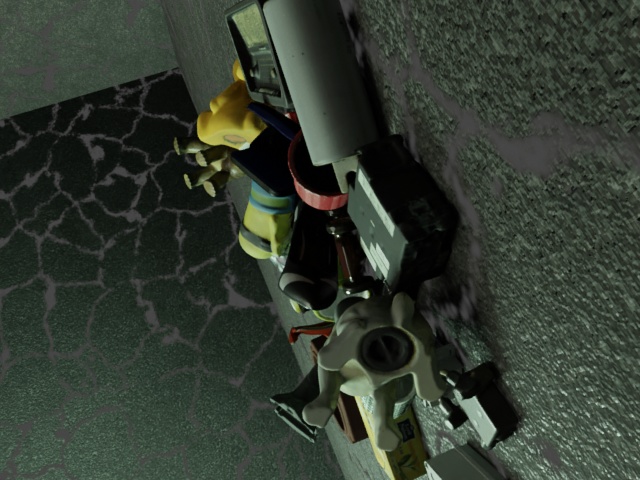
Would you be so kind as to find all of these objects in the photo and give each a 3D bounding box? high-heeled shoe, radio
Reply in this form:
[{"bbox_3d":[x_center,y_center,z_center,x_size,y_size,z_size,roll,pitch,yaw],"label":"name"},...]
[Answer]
[{"bbox_3d":[-0.002,-0.002,0.750,0.249,0.086,0.145,-118,44,-73],"label":"high-heeled shoe"},{"bbox_3d":[-0.057,-0.246,0.697,0.230,0.073,0.131,-135,27,-65],"label":"radio"}]

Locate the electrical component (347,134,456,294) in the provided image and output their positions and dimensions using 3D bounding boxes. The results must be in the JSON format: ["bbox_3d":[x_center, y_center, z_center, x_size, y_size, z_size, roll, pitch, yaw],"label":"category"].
[{"bbox_3d":[0.075,-0.018,0.528,0.134,0.058,0.115,89,159,-61],"label":"electrical component"}]

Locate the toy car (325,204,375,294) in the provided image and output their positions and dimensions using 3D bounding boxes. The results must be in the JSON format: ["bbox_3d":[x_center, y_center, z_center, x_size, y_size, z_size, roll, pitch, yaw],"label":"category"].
[{"bbox_3d":[0.040,0.004,0.673,0.202,0.053,0.089,-93,-9,-81],"label":"toy car"}]

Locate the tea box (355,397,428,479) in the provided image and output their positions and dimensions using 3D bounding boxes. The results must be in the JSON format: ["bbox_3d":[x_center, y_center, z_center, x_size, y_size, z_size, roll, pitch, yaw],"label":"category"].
[{"bbox_3d":[0.113,0.297,0.882,0.098,0.068,0.169,-155,44,-75],"label":"tea box"}]

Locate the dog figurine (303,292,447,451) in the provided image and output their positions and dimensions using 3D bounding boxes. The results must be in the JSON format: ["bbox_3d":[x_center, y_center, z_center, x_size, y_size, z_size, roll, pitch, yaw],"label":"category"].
[{"bbox_3d":[0.057,0.097,0.578,0.121,0.172,0.191,30,-158,-8],"label":"dog figurine"}]

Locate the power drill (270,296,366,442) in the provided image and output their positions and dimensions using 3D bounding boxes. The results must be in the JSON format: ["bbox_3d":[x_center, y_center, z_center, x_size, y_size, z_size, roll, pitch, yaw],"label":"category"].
[{"bbox_3d":[0.025,0.187,0.784,0.086,0.207,0.231,38,160,21],"label":"power drill"}]

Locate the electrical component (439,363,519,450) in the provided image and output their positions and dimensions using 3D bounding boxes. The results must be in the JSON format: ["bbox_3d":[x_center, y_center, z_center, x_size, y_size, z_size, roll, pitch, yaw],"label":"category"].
[{"bbox_3d":[0.149,0.162,0.526,0.102,0.045,0.078,87,161,-57],"label":"electrical component"}]

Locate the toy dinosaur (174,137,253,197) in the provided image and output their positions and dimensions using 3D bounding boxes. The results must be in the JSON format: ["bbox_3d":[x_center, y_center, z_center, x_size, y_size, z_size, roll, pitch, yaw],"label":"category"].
[{"bbox_3d":[-0.191,-0.176,1.114,0.472,0.198,0.104,33,134,55],"label":"toy dinosaur"}]

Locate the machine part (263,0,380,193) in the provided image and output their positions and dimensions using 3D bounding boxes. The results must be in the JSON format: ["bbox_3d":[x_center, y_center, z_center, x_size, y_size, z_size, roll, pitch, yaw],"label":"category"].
[{"bbox_3d":[0.004,-0.166,0.548,0.079,0.079,0.243,-155,47,-74],"label":"machine part"}]

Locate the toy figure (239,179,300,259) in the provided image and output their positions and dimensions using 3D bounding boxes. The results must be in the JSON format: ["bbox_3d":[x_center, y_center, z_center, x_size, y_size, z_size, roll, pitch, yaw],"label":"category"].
[{"bbox_3d":[-0.080,-0.054,0.862,0.089,0.082,0.180,20,122,19],"label":"toy figure"}]

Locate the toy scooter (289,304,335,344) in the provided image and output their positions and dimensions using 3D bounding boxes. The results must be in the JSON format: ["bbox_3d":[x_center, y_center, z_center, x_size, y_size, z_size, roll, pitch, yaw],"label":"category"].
[{"bbox_3d":[-0.005,0.113,0.941,0.075,0.135,0.184,117,133,-77],"label":"toy scooter"}]

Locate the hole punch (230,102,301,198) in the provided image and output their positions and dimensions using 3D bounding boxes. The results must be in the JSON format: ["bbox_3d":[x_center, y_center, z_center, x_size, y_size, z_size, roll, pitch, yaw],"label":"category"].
[{"bbox_3d":[-0.044,-0.129,0.741,0.142,0.116,0.092,37,124,25],"label":"hole punch"}]

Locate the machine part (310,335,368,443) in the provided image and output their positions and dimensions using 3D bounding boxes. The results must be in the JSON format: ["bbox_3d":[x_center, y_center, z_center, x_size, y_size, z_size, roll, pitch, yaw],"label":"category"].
[{"bbox_3d":[0.053,0.306,1.137,0.201,0.087,0.201,-138,28,-66],"label":"machine part"}]

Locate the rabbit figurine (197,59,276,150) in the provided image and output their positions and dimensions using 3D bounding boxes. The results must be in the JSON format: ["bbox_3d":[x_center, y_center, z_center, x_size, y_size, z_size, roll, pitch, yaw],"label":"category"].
[{"bbox_3d":[-0.124,-0.246,0.895,0.162,0.122,0.173,149,134,-64],"label":"rabbit figurine"}]

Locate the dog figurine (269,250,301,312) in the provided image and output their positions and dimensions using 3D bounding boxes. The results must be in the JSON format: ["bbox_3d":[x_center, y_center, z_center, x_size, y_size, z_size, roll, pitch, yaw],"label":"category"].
[{"bbox_3d":[-0.040,0.045,1.077,0.219,0.108,0.192,68,167,-18],"label":"dog figurine"}]

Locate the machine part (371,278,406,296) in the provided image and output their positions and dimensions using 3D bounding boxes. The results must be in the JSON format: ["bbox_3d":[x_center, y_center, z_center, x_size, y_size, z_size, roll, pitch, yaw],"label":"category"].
[{"bbox_3d":[0.090,0.066,0.663,0.138,0.039,0.084,85,169,-59],"label":"machine part"}]

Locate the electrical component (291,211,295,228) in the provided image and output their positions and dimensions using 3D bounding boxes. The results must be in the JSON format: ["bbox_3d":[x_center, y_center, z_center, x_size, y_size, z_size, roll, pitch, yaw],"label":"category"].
[{"bbox_3d":[-0.025,-0.030,0.936,0.119,0.075,0.047,59,165,25],"label":"electrical component"}]
